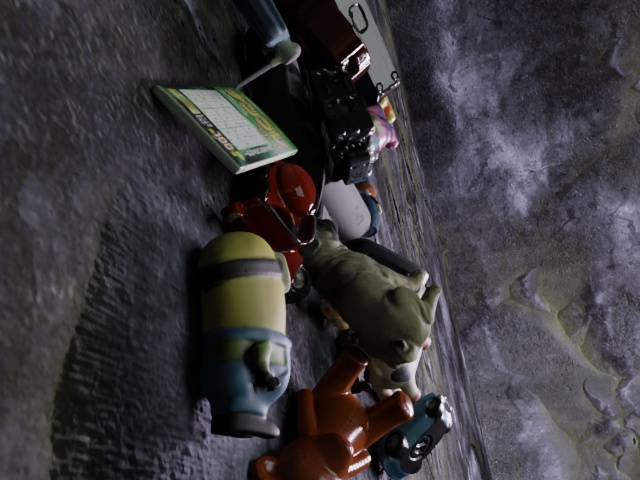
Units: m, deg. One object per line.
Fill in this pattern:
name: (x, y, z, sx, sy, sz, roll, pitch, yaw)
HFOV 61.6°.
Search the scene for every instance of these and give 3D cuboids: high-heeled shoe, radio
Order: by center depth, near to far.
high-heeled shoe: (-0.046, -0.164, 0.718, 0.145, 0.086, 0.248, -90, 167, -67)
radio: (0.037, -0.336, 0.918, 0.073, 0.131, 0.229, -44, 117, -26)

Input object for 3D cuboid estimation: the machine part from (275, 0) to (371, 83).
machine part: (-0.002, -0.300, 0.813, 0.179, 0.056, 0.179, 44, -4, 4)

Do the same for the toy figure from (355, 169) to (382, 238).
toy figure: (0.084, -0.078, 1.078, 0.057, 0.064, 0.154, 113, -23, -53)

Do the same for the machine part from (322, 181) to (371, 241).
machine part: (0.023, -0.067, 0.851, 0.243, 0.079, 0.079, 53, 30, -54)

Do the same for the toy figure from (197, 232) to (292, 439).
toy figure: (-0.067, 0.078, 0.474, 0.089, 0.082, 0.180, 53, 33, -56)

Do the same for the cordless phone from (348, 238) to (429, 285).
cordless phone: (0.114, 0.047, 0.992, 0.088, 0.147, 0.184, -62, -178, 11)

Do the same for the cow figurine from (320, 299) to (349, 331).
cow figurine: (0.037, 0.093, 0.819, 0.167, 0.068, 0.098, -60, 142, -63)

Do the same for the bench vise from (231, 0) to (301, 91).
bench vise: (-0.097, -0.278, 0.516, 0.240, 0.129, 0.224, 56, 3, -10)

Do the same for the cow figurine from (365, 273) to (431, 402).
cow figurine: (0.120, 0.137, 0.833, 0.127, 0.086, 0.195, 58, 42, -38)

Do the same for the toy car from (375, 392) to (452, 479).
toy car: (0.149, 0.323, 0.936, 0.103, 0.161, 0.109, 32, -16, 45)

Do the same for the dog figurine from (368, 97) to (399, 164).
dog figurine: (0.090, -0.248, 1.138, 0.219, 0.109, 0.191, -8, 87, -70)

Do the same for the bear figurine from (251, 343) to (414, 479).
bear figurine: (0.016, 0.214, 0.582, 0.120, 0.132, 0.196, 46, 12, 6)

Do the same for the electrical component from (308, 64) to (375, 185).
electrical component: (0.026, -0.141, 0.704, 0.114, 0.058, 0.134, 95, -22, -68)

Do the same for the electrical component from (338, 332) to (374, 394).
electrical component: (0.059, 0.194, 0.847, 0.078, 0.045, 0.102, -12, 91, -71)

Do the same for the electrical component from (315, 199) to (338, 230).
electrical component: (-0.002, -0.002, 0.785, 0.075, 0.048, 0.119, -80, 151, -48)

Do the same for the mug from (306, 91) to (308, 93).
mug: (-0.007, -0.175, 0.827, 0.109, 0.081, 0.107, -71, 153, -69)

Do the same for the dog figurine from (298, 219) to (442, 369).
dog figurine: (0.033, 0.059, 0.653, 0.190, 0.121, 0.172, 29, 7, -13)

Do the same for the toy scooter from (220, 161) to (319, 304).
toy scooter: (-0.056, -0.030, 0.592, 0.135, 0.075, 0.184, 44, 36, -45)
